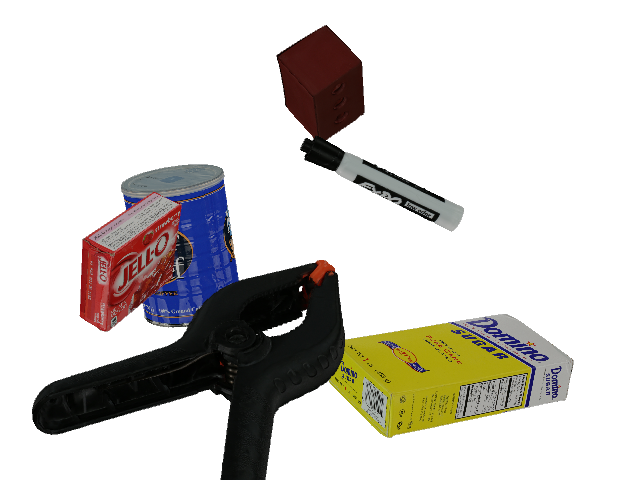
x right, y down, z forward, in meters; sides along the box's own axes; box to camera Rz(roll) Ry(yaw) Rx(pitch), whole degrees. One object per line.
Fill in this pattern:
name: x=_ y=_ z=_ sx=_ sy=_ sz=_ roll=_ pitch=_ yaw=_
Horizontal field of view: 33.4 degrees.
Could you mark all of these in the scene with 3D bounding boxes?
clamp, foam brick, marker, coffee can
clamp: x=-0.035 y=0.066 z=0.508 sx=0.120 sy=0.039 sz=0.171 roll=33 pitch=48 yaw=29
foam brick: x=0.002 y=-0.131 z=0.901 sx=0.053 sy=0.051 sz=0.078 roll=-35 pitch=-23 yaw=-11
marker: x=0.042 y=-0.040 z=0.734 sx=0.121 sy=0.020 sz=0.020 roll=26 pitch=-4 yaw=-8
coffee can: x=-0.139 y=0.004 z=1.076 sx=0.103 sy=0.140 sz=0.103 roll=-6 pitch=17 yaw=2

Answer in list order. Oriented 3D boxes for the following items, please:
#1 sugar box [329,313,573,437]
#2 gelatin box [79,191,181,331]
sugar box: x=0.106 y=0.105 z=0.864 sx=0.175 sy=0.048 sz=0.093 roll=-9 pitch=27 yaw=-27
gelatin box: x=-0.142 y=0.015 z=0.801 sx=0.030 sy=0.073 sz=0.089 roll=25 pitch=36 yaw=17
